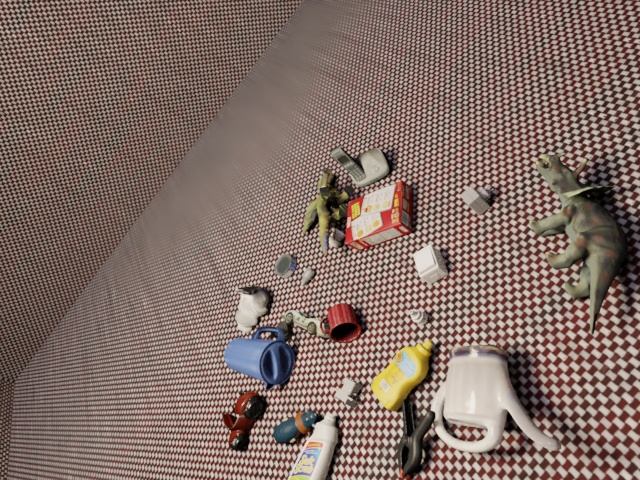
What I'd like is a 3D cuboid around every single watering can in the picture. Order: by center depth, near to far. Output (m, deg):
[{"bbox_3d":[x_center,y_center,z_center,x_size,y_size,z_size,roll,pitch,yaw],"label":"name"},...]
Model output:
[{"bbox_3d":[0.357,0.328,1.078,0.343,0.103,0.228,-28,44,56],"label":"watering can"}]

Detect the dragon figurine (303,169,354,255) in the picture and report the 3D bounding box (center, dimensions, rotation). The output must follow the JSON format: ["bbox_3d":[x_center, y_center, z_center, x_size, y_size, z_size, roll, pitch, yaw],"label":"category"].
[{"bbox_3d":[0.005,-0.091,1.807,0.238,0.122,0.419,-46,24,55],"label":"dragon figurine"}]

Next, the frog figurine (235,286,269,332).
[{"bbox_3d":[-0.241,0.247,1.837,0.137,0.123,0.158,0,99,39],"label":"frog figurine"}]
